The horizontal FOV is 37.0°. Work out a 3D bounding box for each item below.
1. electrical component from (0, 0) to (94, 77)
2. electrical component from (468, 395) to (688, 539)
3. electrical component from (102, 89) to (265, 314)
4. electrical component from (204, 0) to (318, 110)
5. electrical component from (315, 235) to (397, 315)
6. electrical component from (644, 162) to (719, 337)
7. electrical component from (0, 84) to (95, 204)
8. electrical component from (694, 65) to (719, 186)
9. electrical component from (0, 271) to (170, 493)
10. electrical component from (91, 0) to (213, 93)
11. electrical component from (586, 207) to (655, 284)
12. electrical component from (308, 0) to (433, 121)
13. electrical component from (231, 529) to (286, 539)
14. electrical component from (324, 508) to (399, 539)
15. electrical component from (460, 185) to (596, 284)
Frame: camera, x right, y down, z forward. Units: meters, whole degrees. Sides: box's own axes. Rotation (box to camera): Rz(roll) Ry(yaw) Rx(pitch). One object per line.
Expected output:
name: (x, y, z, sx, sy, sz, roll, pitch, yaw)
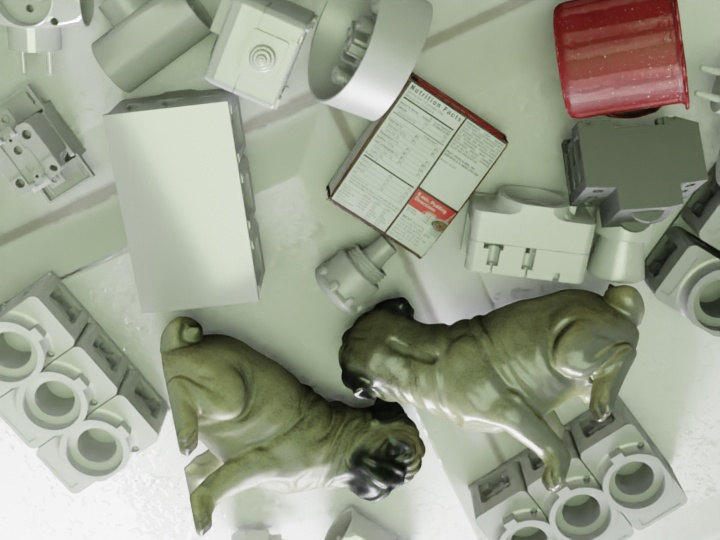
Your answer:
electrical component: (-0.230, -0.176, 0.756, 0.077, 0.044, 0.079, 2, 111, -1)
electrical component: (0.177, 0.185, 0.881, 0.150, 0.061, 0.089, -35, 107, 12)
electrical component: (-0.126, -0.052, 0.793, 0.089, 0.061, 0.150, -6, 110, 2)
electrical component: (-0.071, -0.154, 0.737, 0.061, 0.096, 0.061, 23, 109, -6)
electrical component: (0.000, 0.000, 0.823, 0.062, 0.048, 0.048, -42, 105, 7)
electrical component: (0.323, 0.015, 0.819, 0.186, 0.060, 0.105, 29, 108, -10)
electrical component: (-0.236, -0.087, 0.779, 0.042, 0.063, 0.081, -30, 108, 12)
electrical component: (0.270, -0.123, 0.751, 0.074, 0.052, 0.138, 14, 82, -5)
electrical component: (-0.234, 0.091, 0.846, 0.089, 0.061, 0.150, -34, 107, 12)
electrical component: (-0.156, -0.178, 0.755, 0.077, 0.044, 0.079, -33, 107, 11)
electrical component: (0.198, -0.023, 0.813, 0.045, 0.045, 0.055, 5, 110, -2)
electrical component: (0.005, -0.155, 0.739, 0.064, 0.099, 0.099, 24, 109, -15)
electrical component: (-0.078, 0.238, 0.915, 0.061, 0.035, 0.035, -3, 110, -2)
electrical component: (0.000, 0.253, 0.916, 0.077, 0.043, 0.079, 37, 107, -13)
electrical component: (0.126, -0.029, 0.808, 0.089, 0.050, 0.055, 7, 111, -3)
